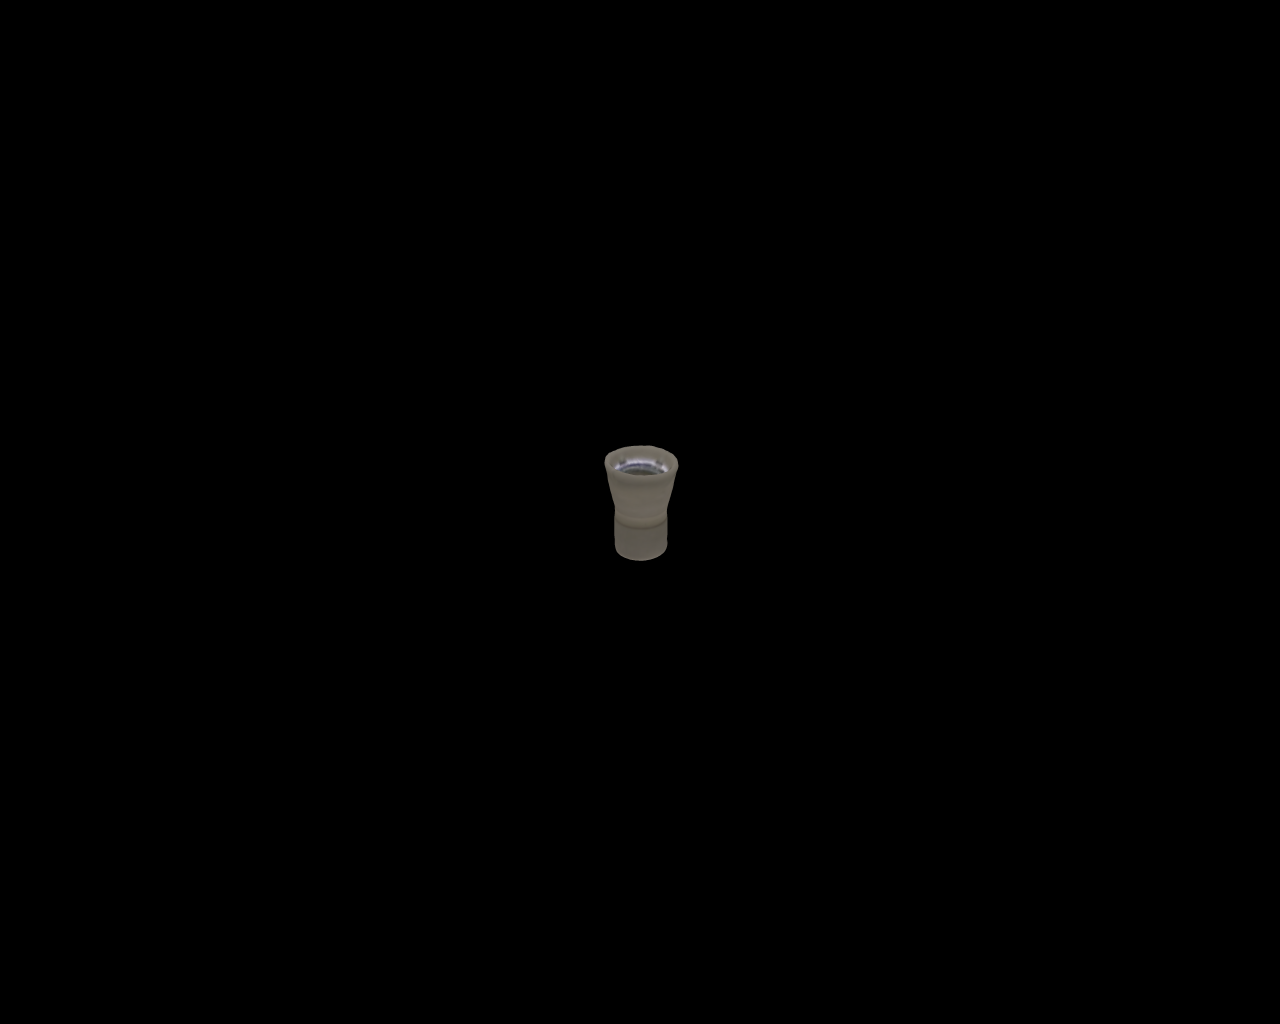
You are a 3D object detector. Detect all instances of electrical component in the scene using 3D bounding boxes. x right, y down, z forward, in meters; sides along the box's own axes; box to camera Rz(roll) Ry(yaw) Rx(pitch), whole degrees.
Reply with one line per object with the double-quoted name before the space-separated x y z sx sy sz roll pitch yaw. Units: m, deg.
"electrical component" 0.001 -0.003 0.650 0.044 0.065 0.044 0 28 0
